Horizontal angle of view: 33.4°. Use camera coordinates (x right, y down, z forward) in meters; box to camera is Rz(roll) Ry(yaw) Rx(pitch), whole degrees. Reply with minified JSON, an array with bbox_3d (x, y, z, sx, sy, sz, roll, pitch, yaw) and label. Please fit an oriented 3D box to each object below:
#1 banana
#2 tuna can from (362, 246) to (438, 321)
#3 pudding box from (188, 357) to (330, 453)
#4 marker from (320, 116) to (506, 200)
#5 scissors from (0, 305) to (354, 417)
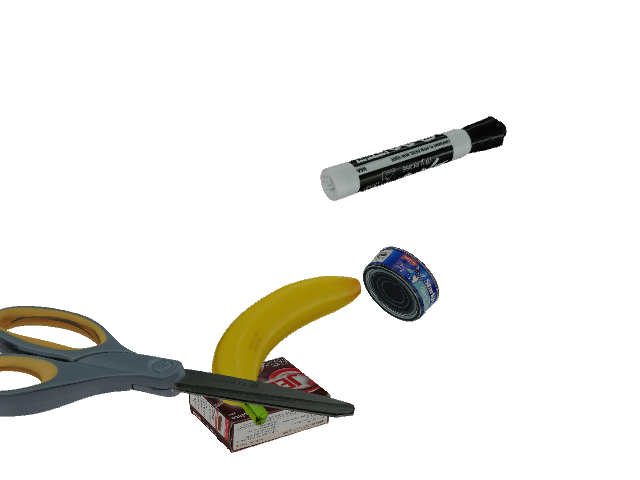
[{"bbox_3d":[-0.034,0.075,0.840,0.070,0.037,0.197,29,38,9],"label":"banana"},{"bbox_3d":[0.090,0.051,1.214,0.033,0.086,0.086,-44,25,-29],"label":"tuna can"},{"bbox_3d":[-0.060,0.159,1.047,0.113,0.039,0.090,-14,25,-30],"label":"pudding box"},{"bbox_3d":[0.057,-0.049,0.616,0.121,0.020,0.020,-19,8,-23],"label":"marker"},{"bbox_3d":[-0.094,0.072,0.514,0.202,0.016,0.096,16,29,27],"label":"scissors"}]
